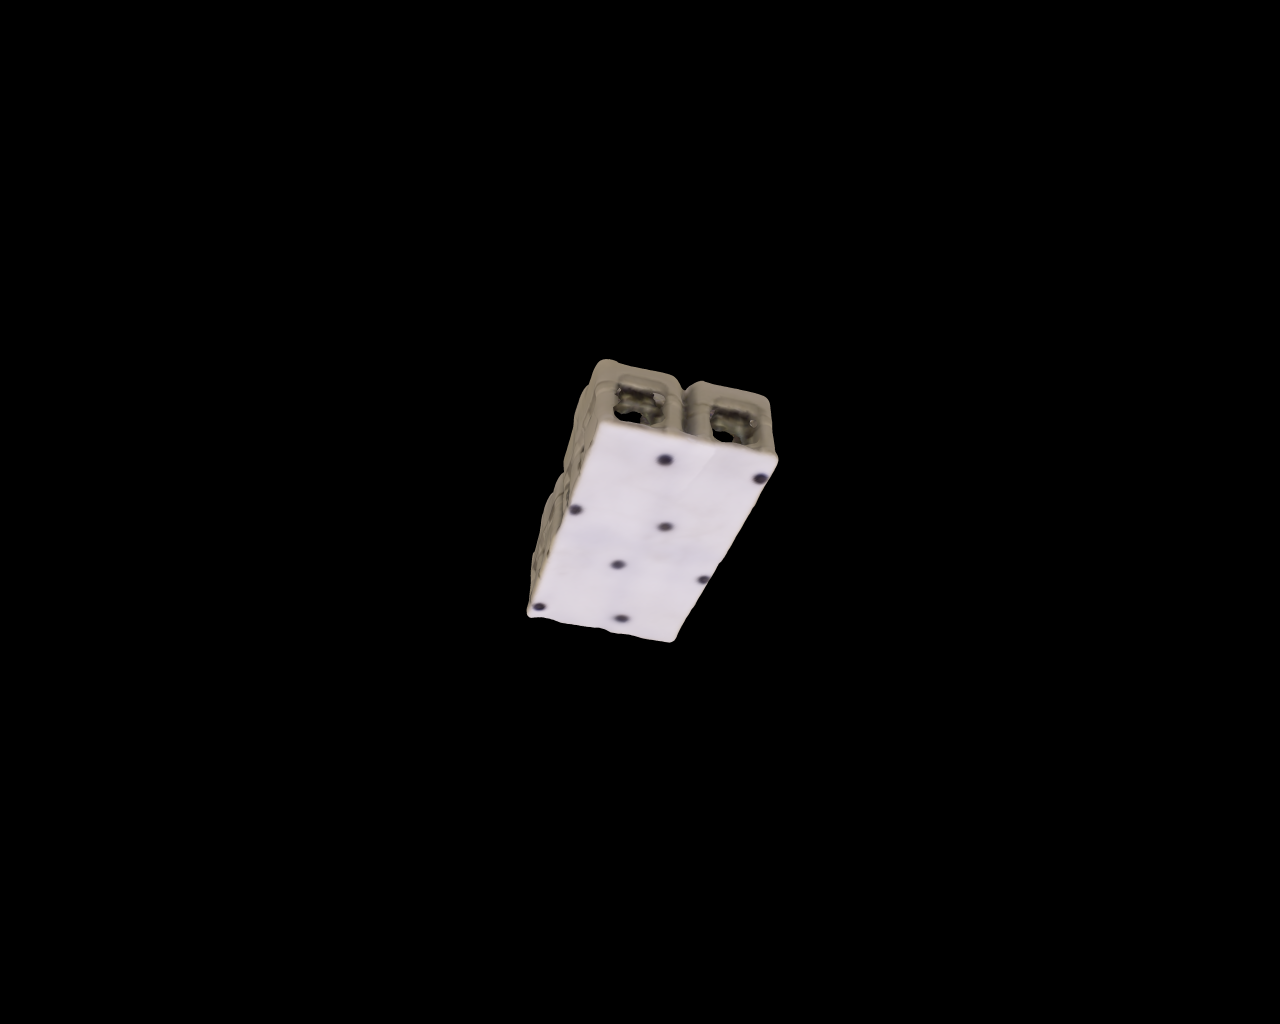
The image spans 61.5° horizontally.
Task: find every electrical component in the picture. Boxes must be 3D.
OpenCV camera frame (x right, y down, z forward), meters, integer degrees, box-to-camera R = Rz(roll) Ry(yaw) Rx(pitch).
[{"bbox_3d":[0.001,-0.003,0.650,0.105,0.060,0.186,11,-43,-12],"label":"electrical component"}]
